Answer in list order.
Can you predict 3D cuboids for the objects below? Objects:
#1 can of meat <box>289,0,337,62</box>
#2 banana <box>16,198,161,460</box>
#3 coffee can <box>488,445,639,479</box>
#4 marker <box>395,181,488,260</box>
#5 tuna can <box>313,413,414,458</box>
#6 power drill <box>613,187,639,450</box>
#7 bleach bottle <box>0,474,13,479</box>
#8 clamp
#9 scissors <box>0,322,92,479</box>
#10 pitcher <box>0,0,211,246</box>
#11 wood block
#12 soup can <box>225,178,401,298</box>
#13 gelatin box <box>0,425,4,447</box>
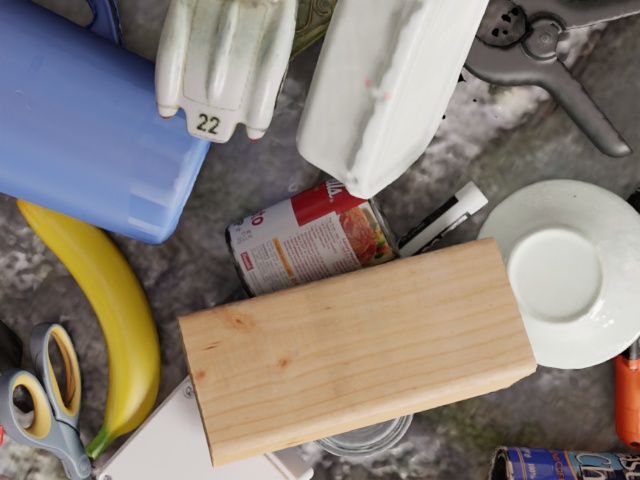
[{"bbox_3d":[-0.033,-0.140,0.683,0.102,0.084,0.057,-36,99,8],"label":"can of meat"},{"bbox_3d":[-0.152,0.052,0.743,0.069,0.037,0.198,-18,98,-27],"label":"banana"},{"bbox_3d":[0.192,0.198,0.741,0.140,0.103,0.103,3,102,1],"label":"coffee can"},{"bbox_3d":[0.064,0.004,0.744,0.121,0.020,0.020,-39,99,9],"label":"marker"},{"bbox_3d":[0.025,0.111,0.761,0.086,0.034,0.086,0,101,-2],"label":"tuna can"},{"bbox_3d":[0.294,0.052,0.733,0.187,0.057,0.184,-2,101,3],"label":"power drill"},{"bbox_3d":[-0.340,0.176,0.747,0.251,0.068,0.102,16,74,12],"label":"bleach bottle"},{"bbox_3d":[0.150,-0.123,0.706,0.171,0.039,0.120,10,98,5],"label":"clamp"},{"bbox_3d":[-0.183,0.159,0.751,0.016,0.096,0.202,-5,100,21],"label":"scissors"},{"bbox_3d":[-0.186,-0.099,0.680,0.242,0.145,0.149,23,123,-7],"label":"pitcher"},{"bbox_3d":[0.020,0.074,0.687,0.206,0.091,0.090,-14,76,-9],"label":"wood block"},{"bbox_3d":[-0.005,0.001,0.721,0.102,0.068,0.068,-24,101,7],"label":"soup can"},{"bbox_3d":[-0.267,0.125,0.751,0.089,0.073,0.030,27,59,-4],"label":"gelatin box"}]
